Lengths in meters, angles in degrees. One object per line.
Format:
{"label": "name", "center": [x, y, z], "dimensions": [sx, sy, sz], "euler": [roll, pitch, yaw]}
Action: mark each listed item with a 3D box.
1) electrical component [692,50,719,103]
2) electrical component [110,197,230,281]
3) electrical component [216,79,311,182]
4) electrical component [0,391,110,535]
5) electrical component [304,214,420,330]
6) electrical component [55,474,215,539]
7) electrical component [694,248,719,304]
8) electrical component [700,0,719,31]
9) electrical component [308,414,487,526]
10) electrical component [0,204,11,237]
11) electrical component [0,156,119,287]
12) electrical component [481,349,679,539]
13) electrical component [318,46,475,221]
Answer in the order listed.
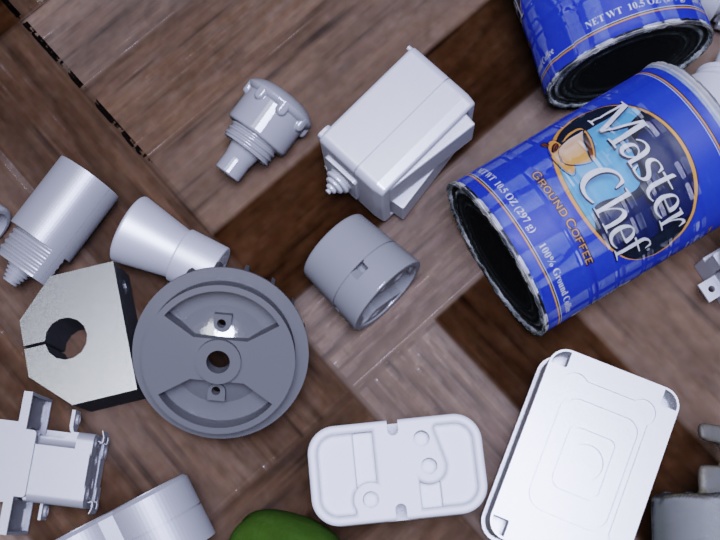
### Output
{"label": "electrical component", "center": [0.220, -0.108, 0.662], "dimensions": [0.048, 0.048, 0.062], "euler": [23, 72, 8]}
{"label": "electrical component", "center": [-0.113, -0.011, 0.654], "dimensions": [0.065, 0.044, 0.044], "euler": [27, 79, 3]}
{"label": "electrical component", "center": [-0.064, -0.084, 0.668], "dimensions": [0.048, 0.048, 0.062], "euler": [37, 88, 10]}
{"label": "electrical component", "center": [-0.182, 0.114, 0.626], "dimensions": [0.064, 0.042, 0.081], "euler": [7, 78, 2]}
{"label": "electrical component", "center": [0.000, 0.000, 0.640], "dimensions": [0.055, 0.055, 0.047], "euler": [-44, 75, -8]}
{"label": "electrical component", "center": [-0.144, 0.179, 0.603], "dimensions": [0.138, 0.052, 0.073], "euler": [-27, 86, -4]}
{"label": "electrical component", "center": [0.232, -0.004, 0.630], "dimensions": [0.066, 0.055, 0.048], "euler": [-30, 77, -5]}
{"label": "electrical component", "center": [0.242, -0.177, 0.670], "dimensions": [0.057, 0.058, 0.078], "euler": [16, 77, 3]}
{"label": "electrical component", "center": [0.021, 0.114, 0.608], "dimensions": [0.095, 0.059, 0.053], "euler": [-6, 76, 1]}
{"label": "electrical component", "center": [-0.251, -0.041, 0.665], "dimensions": [0.045, 0.045, 0.055], "euler": [-42, 78, -7]}
{"label": "electrical component", "center": [-0.190, -0.025, 0.659], "dimensions": [0.043, 0.043, 0.081], "euler": [33, 80, 9]}
{"label": "electrical component", "center": [0.123, 0.110, 0.606], "dimensions": [0.078, 0.057, 0.113], "euler": [21, 78, 7]}
{"label": "electrical component", "center": [0.021, -0.074, 0.652], "dimensions": [0.061, 0.061, 0.096], "euler": [43, 82, 11]}
